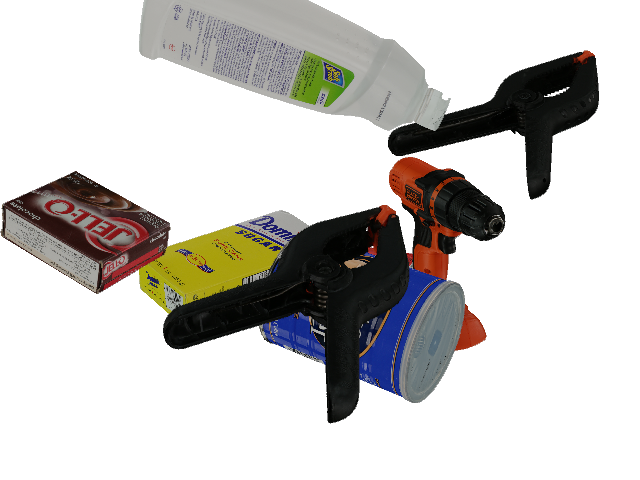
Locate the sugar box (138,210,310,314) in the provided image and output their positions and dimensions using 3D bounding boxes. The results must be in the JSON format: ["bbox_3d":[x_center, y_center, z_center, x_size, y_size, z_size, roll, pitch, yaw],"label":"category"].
[{"bbox_3d":[-0.082,0.024,1.064,0.175,0.048,0.093,-22,37,-31],"label":"sugar box"}]

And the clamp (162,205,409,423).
[{"bbox_3d":[0.007,0.037,0.620,0.120,0.039,0.171,33,49,25],"label":"clamp"}]

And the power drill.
[{"bbox_3d":[0.136,0.018,1.123,0.057,0.188,0.185,-13,25,-20],"label":"power drill"}]

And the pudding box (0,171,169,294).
[{"bbox_3d":[-0.200,-0.009,0.907,0.114,0.039,0.089,26,32,21],"label":"pudding box"}]

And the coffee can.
[{"bbox_3d":[0.034,0.061,0.883,0.140,0.103,0.102,20,9,26],"label":"coffee can"}]

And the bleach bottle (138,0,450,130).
[{"bbox_3d":[-0.018,-0.147,0.861,0.251,0.068,0.103,24,-32,0],"label":"bleach bottle"}]

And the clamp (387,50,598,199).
[{"bbox_3d":[0.186,-0.107,0.940,0.209,0.036,0.165,-32,39,-25],"label":"clamp"}]

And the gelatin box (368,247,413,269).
[{"bbox_3d":[0.083,0.055,1.337,0.073,0.089,0.030,10,32,25],"label":"gelatin box"}]
